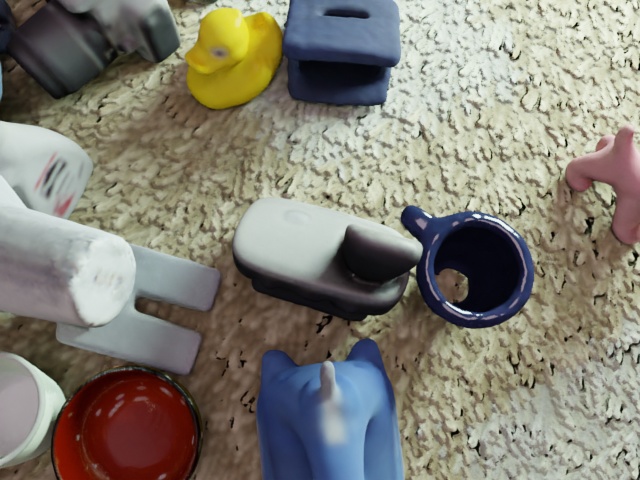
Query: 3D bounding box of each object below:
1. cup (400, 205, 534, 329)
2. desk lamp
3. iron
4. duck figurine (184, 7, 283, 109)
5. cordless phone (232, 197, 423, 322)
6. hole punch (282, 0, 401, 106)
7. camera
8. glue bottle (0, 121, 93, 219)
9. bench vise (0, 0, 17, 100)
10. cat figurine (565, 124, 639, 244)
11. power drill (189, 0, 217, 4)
[{"bbox_3d":[0.108,0.022,0.481,0.117,0.095,0.092,41,80,6],"label":"cup"},{"bbox_3d":[-0.191,0.022,0.410,0.203,0.213,0.118,14,78,1],"label":"desk lamp"},{"bbox_3d":[0.016,0.205,0.417,0.118,0.141,0.258,-7,79,-3],"label":"iron"},{"bbox_3d":[-0.080,-0.177,0.519,0.104,0.086,0.077,-43,83,-9],"label":"duck figurine"},{"bbox_3d":[0.004,0.002,0.436,0.147,0.185,0.094,13,78,1],"label":"cordless phone"},{"bbox_3d":[0.018,-0.186,0.522,0.108,0.091,0.101,3,78,-1],"label":"hole punch"},{"bbox_3d":[-0.222,-0.207,0.513,0.143,0.101,0.137,44,80,7],"label":"camera"},{"bbox_3d":[-0.233,-0.063,0.446,0.037,0.173,0.078,19,78,2],"label":"glue bottle"},{"bbox_3d":[-0.328,-0.170,0.441,0.121,0.220,0.207,-22,80,-6],"label":"bench vise"},{"bbox_3d":[0.293,-0.048,0.491,0.067,0.118,0.128,-40,82,-9],"label":"cat figurine"},{"bbox_3d":[-0.140,-0.299,0.480,0.229,0.208,0.076,13,78,1],"label":"power drill"}]
